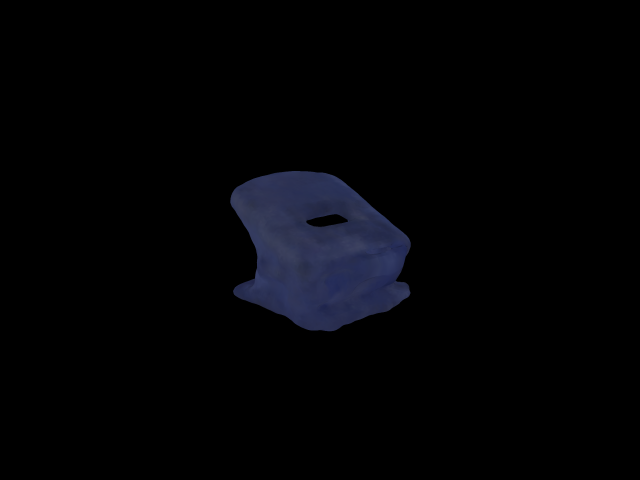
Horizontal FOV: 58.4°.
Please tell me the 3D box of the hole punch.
[{"bbox_3d":[0.004,0.001,0.400,0.109,0.091,0.100,-14,20,-42],"label":"hole punch"}]
